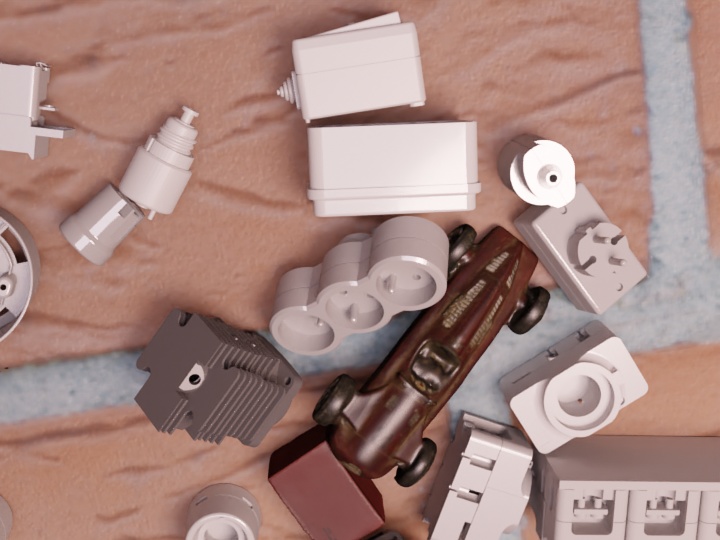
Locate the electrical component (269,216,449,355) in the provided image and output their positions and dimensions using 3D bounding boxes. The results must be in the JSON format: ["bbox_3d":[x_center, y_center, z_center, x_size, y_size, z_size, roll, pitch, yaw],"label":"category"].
[{"bbox_3d":[0.000,0.000,0.737,0.138,0.073,0.052,-26,127,31],"label":"electrical component"}]

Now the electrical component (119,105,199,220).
[{"bbox_3d":[-0.132,-0.074,0.731,0.040,0.040,0.078,28,99,-8],"label":"electrical component"}]

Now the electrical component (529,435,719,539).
[{"bbox_3d":[0.205,0.164,0.774,0.150,0.089,0.061,1,102,-3],"label":"electrical component"}]

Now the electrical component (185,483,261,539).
[{"bbox_3d":[-0.101,0.191,0.785,0.055,0.047,0.055,-1,102,-3],"label":"electrical component"}]

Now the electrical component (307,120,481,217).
[{"bbox_3d":[0.020,-0.069,0.722,0.113,0.078,0.057,-3,99,-3],"label":"electrical component"}]

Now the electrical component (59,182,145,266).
[{"bbox_3d":[-0.176,-0.032,0.739,0.046,0.040,0.040,-44,101,1],"label":"electrical component"}]

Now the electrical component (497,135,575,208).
[{"bbox_3d":[0.121,-0.067,0.726,0.043,0.081,0.043,-1,102,-3],"label":"electrical component"}]

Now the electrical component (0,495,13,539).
[{"bbox_3d":[-0.281,0.188,0.774,0.055,0.047,0.055,-1,102,-3],"label":"electrical component"}]

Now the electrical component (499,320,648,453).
[{"bbox_3d":[0.153,0.084,0.772,0.089,0.055,0.050,-32,102,4],"label":"electrical component"}]

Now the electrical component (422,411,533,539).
[{"bbox_3d":[0.089,0.159,0.787,0.056,0.050,0.089,19,100,-7],"label":"electrical component"}]

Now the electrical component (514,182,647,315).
[{"bbox_3d":[0.159,-0.014,0.738,0.047,0.076,0.083,-40,102,-8],"label":"electrical component"}]

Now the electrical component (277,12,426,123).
[{"bbox_3d":[-0.009,-0.135,0.714,0.096,0.061,0.061,-9,102,-1],"label":"electrical component"}]

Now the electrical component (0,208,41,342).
[{"bbox_3d":[-0.268,0.003,0.727,0.099,0.064,0.099,-1,102,-3],"label":"electrical component"}]

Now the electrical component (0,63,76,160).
[{"bbox_3d":[-0.234,-0.109,0.718,0.081,0.042,0.063,7,100,-5],"label":"electrical component"}]
